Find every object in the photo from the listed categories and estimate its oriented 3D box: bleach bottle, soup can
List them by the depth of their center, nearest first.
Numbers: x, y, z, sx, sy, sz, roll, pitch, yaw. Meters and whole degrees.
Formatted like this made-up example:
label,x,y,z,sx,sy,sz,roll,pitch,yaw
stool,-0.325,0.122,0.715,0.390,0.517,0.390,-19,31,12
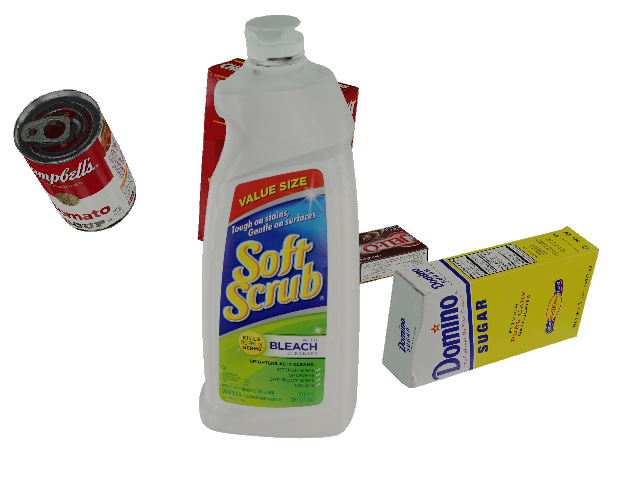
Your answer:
label,x,y,z,sx,sy,sz,roll,pitch,yaw
bleach bottle,-0.029,-0.004,0.620,0.102,0.251,0.068,2,28,9
soup can,-0.190,-0.060,0.836,0.068,0.068,0.102,0,-30,8

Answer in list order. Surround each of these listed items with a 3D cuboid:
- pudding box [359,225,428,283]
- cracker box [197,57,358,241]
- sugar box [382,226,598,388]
label,x,y,z,sx,sy,sz,roll,pitch,yaw
pudding box,0.085,0.019,1.527,0.113,0.039,0.090,-15,26,-21
cracker box,-0.053,-0.084,1.219,0.164,0.214,0.072,17,26,24
sugar box,0.137,0.053,0.857,0.175,0.093,0.048,-15,36,-29
